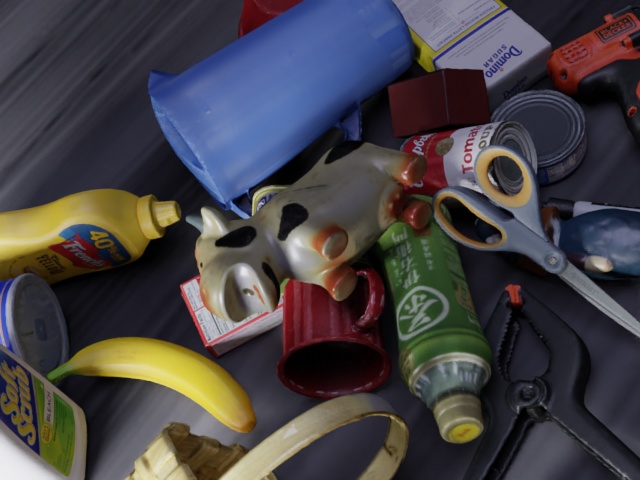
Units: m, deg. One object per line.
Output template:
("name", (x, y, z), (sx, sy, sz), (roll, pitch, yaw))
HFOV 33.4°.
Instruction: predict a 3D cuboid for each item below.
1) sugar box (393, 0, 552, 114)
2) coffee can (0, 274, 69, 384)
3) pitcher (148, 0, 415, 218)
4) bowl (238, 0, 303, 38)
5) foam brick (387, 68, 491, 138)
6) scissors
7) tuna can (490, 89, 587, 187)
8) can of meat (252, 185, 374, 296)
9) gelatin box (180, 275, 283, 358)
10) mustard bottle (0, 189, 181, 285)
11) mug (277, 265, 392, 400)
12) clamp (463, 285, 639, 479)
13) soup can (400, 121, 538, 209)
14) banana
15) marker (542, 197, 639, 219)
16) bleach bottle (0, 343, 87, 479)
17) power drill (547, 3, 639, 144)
("sugar box", (0.136, -0.200, 1.034), (0.093, 0.048, 0.176), (-35, 57, -4))
("coffee can", (-0.315, 0.096, 0.970), (0.140, 0.102, 0.103), (-14, 55, 11))
("pitcher", (-0.027, -0.138, 1.013), (0.242, 0.149, 0.145), (-35, 38, -8))
("bowl", (-0.019, -0.251, 1.117), (0.162, 0.055, 0.162), (-9, 56, 14))
("foam brick", (0.106, -0.122, 0.961), (0.078, 0.052, 0.051), (-7, 88, 52))
("scissors", (0.184, -0.005, 0.835), (0.202, 0.016, 0.096), (26, 108, 17))
("tuna can", (0.193, -0.090, 0.949), (0.086, 0.033, 0.086), (-9, 56, 14))
("can of meat", (-0.006, 0.001, 0.931), (0.102, 0.057, 0.084), (-1, 52, -7))
("gelatin box", (-0.072, 0.054, 0.955), (0.089, 0.030, 0.073), (-29, 55, -1))
("mustard bottle", (-0.222, -0.005, 1.005), (0.192, 0.096, 0.058), (-15, 54, 10))
("mug", (0.016, 0.066, 0.868), (0.093, 0.117, 0.081), (17, 47, -22))
("clamp", (0.155, 0.131, 0.817), (0.165, 0.036, 0.210), (-21, 50, 14))
("soup can", (0.125, -0.062, 0.913), (0.102, 0.068, 0.068), (-6, 54, 45))
("banana", (-0.136, 0.120, 0.928), (0.198, 0.037, 0.069), (9, 55, 20))
("marker", (0.246, -0.021, 0.894), (0.121, 0.020, 0.020), (8, 62, 24))
("bleach bottle", (-0.270, 0.128, 0.841), (0.068, 0.250, 0.102), (-12, 55, 12))
("power drill", (0.314, -0.138, 0.923), (0.184, 0.057, 0.188), (-27, 51, 6))
